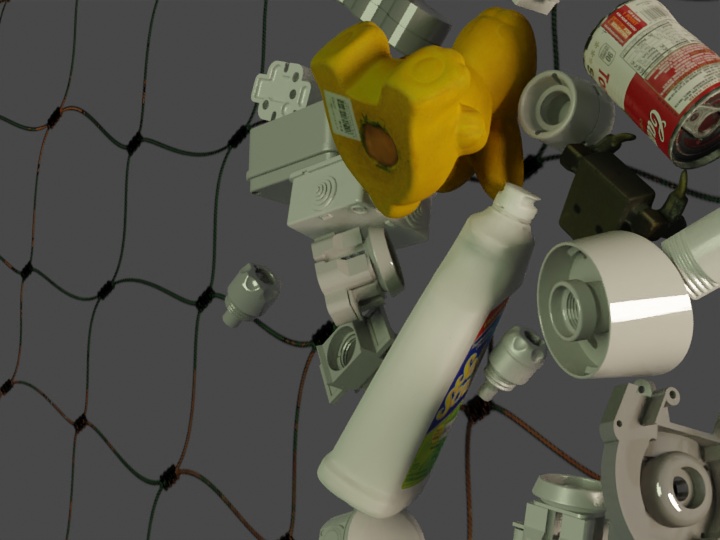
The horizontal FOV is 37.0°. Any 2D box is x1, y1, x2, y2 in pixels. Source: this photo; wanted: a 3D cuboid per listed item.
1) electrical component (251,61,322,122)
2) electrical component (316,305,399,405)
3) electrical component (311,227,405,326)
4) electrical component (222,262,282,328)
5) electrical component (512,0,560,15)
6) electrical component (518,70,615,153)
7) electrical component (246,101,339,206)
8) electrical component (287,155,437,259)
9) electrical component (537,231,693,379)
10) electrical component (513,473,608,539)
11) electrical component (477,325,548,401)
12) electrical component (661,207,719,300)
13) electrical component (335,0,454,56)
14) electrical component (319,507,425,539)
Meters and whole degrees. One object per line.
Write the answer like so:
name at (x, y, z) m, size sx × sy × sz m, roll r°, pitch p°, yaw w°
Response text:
electrical component at (-0.051, -0.152, 0.963) m, size 0.078 × 0.057 × 0.058 m, roll 19°, pitch 96°, yaw 45°
electrical component at (0.007, 0.070, 0.859) m, size 0.081 × 0.064 × 0.042 m, roll -49°, pitch 39°, yaw 27°
electrical component at (0.000, 0.000, 0.829) m, size 0.057 × 0.058 × 0.078 m, roll -19°, pitch 48°, yaw 7°
electrical component at (-0.104, 0.027, 0.990) m, size 0.062 × 0.043 × 0.043 m, roll -50°, pitch 52°, yaw 27°
electrical component at (0.135, -0.230, 0.805) m, size 0.055 × 0.048 × 0.066 m, roll -52°, pitch 51°, yaw 34°
electrical component at (0.146, -0.113, 0.770) m, size 0.055 × 0.047 × 0.055 m, roll -10°, pitch 75°, yaw 43°
electrical component at (-0.036, -0.096, 0.923) m, size 0.113 × 0.078 × 0.057 m, roll -14°, pitch 70°, yaw 42°
electrical component at (0.000, -0.050, 0.866) m, size 0.100 × 0.100 × 0.048 m, roll -15°, pitch 59°, yaw 41°
electrical component at (0.162, 0.024, 0.707) m, size 0.099 × 0.064 × 0.099 m, roll 173°, pitch 90°, yaw -70°
electrical component at (0.141, 0.169, 0.715) m, size 0.078 × 0.058 × 0.057 m, roll 8°, pitch 91°, yaw 45°
electrical component at (0.107, 0.071, 0.782) m, size 0.061 × 0.035 × 0.035 m, roll -54°, pitch 50°, yaw 26°
electrical component at (0.226, -0.014, 0.676) m, size 0.081 × 0.043 × 0.043 m, roll -36°, pitch 59°, yaw 34°
electrical component at (0.031, -0.236, 0.902) m, size 0.138 × 0.052 × 0.073 m, roll 48°, pitch 116°, yaw 39°
electrical component at (0.009, 0.218, 0.820) m, size 0.051 × 0.080 × 0.080 m, roll -29°, pitch 63°, yaw 43°
